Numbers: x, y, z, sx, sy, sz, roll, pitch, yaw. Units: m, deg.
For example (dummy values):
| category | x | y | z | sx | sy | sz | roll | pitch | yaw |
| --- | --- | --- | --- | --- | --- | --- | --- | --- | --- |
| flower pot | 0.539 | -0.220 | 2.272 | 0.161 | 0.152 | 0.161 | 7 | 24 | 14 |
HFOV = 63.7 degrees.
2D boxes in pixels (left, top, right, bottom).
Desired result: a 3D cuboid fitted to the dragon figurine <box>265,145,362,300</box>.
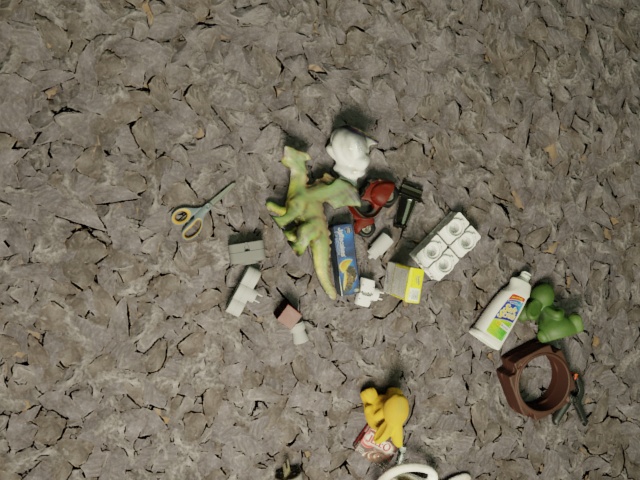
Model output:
| category | x | y | z | sx | sy | sz | roll | pitch | yaw |
| --- | --- | --- | --- | --- | --- | --- | --- | --- | --- |
| dragon figurine | 0.004 | -0.070 | 1.386 | 0.243 | 0.122 | 0.411 | -36 | 89 | -5 |

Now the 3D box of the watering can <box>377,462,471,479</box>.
| category | x | y | z | sx | sy | sz | roll | pitch | yaw |
| --- | --- | --- | --- | --- | --- | --- | --- | --- | --- |
| watering can | 0.280 | 0.748 | 1.478 | 0.345 | 0.105 | 0.223 | 20 | 95 | -29 |

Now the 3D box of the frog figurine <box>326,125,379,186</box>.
| category | x | y | z | sx | sy | sz | roll | pitch | yaw |
| --- | --- | --- | --- | --- | --- | --- | --- | --- | --- |
| frog figurine | 0.075 | -0.232 | 1.430 | 0.138 | 0.122 | 0.159 | 27 | 95 | 21 |
